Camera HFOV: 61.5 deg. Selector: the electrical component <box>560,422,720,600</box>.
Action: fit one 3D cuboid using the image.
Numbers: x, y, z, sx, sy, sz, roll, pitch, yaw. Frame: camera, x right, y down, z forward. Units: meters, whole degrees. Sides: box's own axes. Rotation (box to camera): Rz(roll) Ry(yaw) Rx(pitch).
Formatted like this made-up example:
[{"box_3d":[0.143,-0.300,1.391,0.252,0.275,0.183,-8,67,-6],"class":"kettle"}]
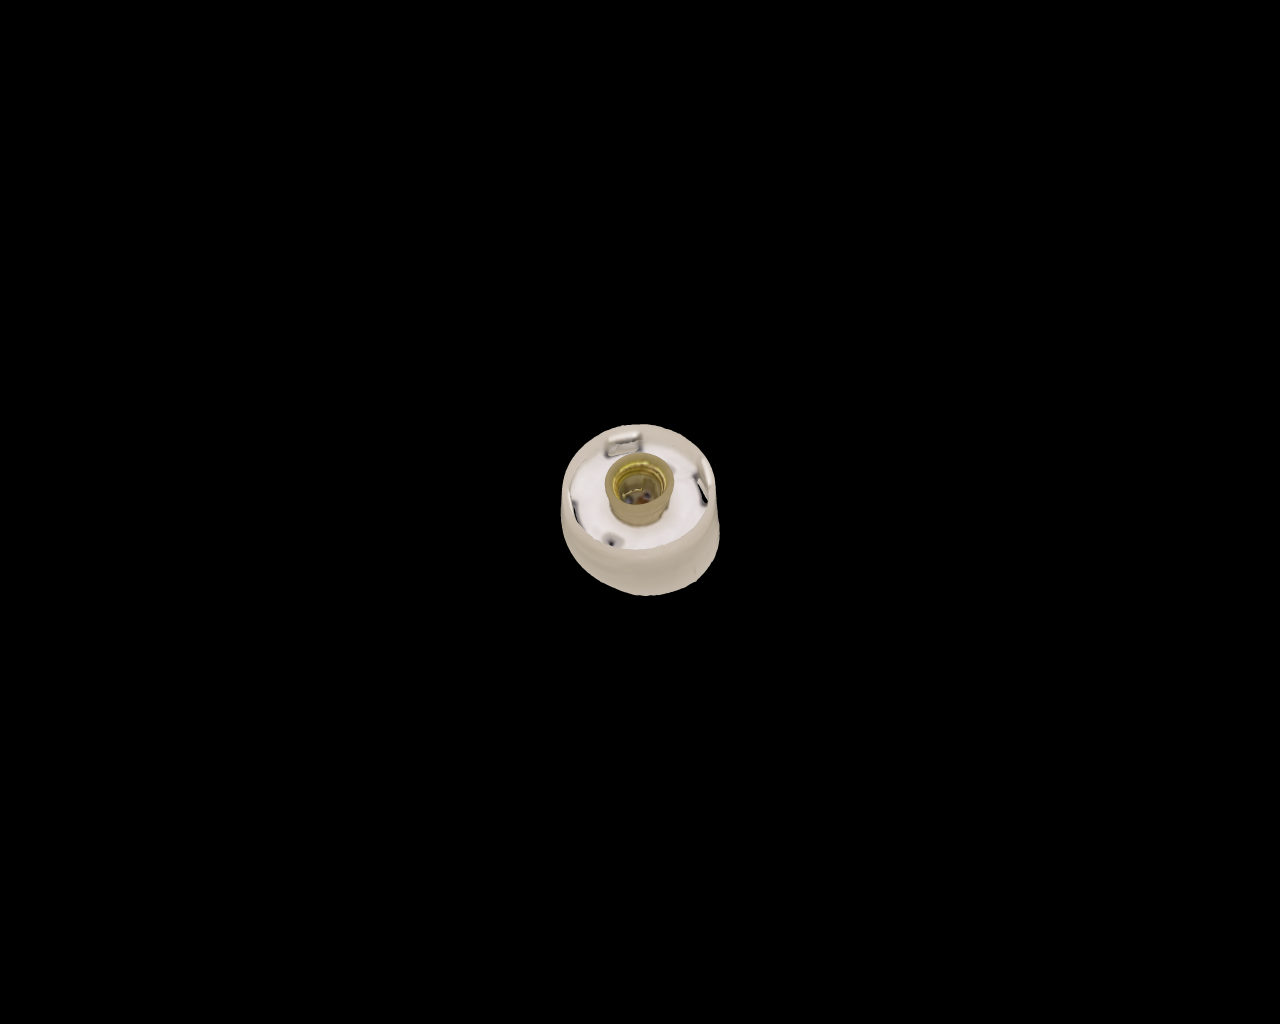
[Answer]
[{"box_3d":[0.001,-0.003,0.650,0.099,0.099,0.064,0,-32,0],"class":"electrical component"}]
